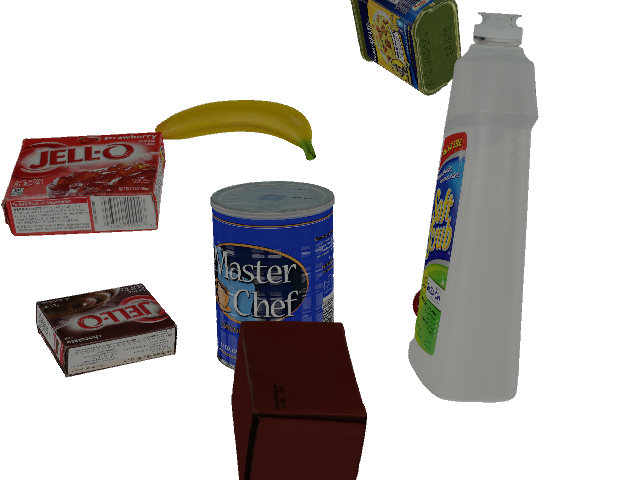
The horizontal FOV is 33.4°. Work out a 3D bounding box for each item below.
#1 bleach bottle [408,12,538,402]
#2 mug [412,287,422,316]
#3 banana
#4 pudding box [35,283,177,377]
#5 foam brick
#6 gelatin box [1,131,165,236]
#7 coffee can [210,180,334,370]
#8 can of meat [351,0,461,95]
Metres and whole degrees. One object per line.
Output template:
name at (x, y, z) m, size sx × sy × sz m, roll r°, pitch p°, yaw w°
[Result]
bleach bottle at (0.106, -0.025, 0.717) m, size 0.068 × 0.251 × 0.102 m, roll 2°, pitch 13°, yaw -7°
mug at (0.149, 0.090, 1.113) m, size 0.093 × 0.081 × 0.117 m, roll 11°, pitch 37°, yaw 24°
banana at (-0.091, -0.135, 1.227) m, size 0.198 × 0.037 × 0.069 m, roll 8°, pitch 42°, yaw 18°
pudding box at (-0.206, 0.084, 1.025) m, size 0.113 × 0.039 × 0.090 m, roll -12°, pitch 30°, yaw -28°
foam brick at (-0.012, 0.079, 0.500) m, size 0.053 × 0.051 × 0.078 m, roll 3°, pitch 27°, yaw -9°
gelatin box at (-0.141, -0.036, 0.648) m, size 0.089 × 0.030 × 0.073 m, roll -2°, pitch 35°, yaw -2°
coffee can at (-0.039, 0.029, 0.900) m, size 0.103 × 0.140 × 0.103 m, roll -1°, pitch 17°, yaw 0°
can of meat at (0.080, -0.192, 0.970) m, size 0.057 × 0.102 × 0.084 m, roll -37°, pitch 53°, yaw -17°
